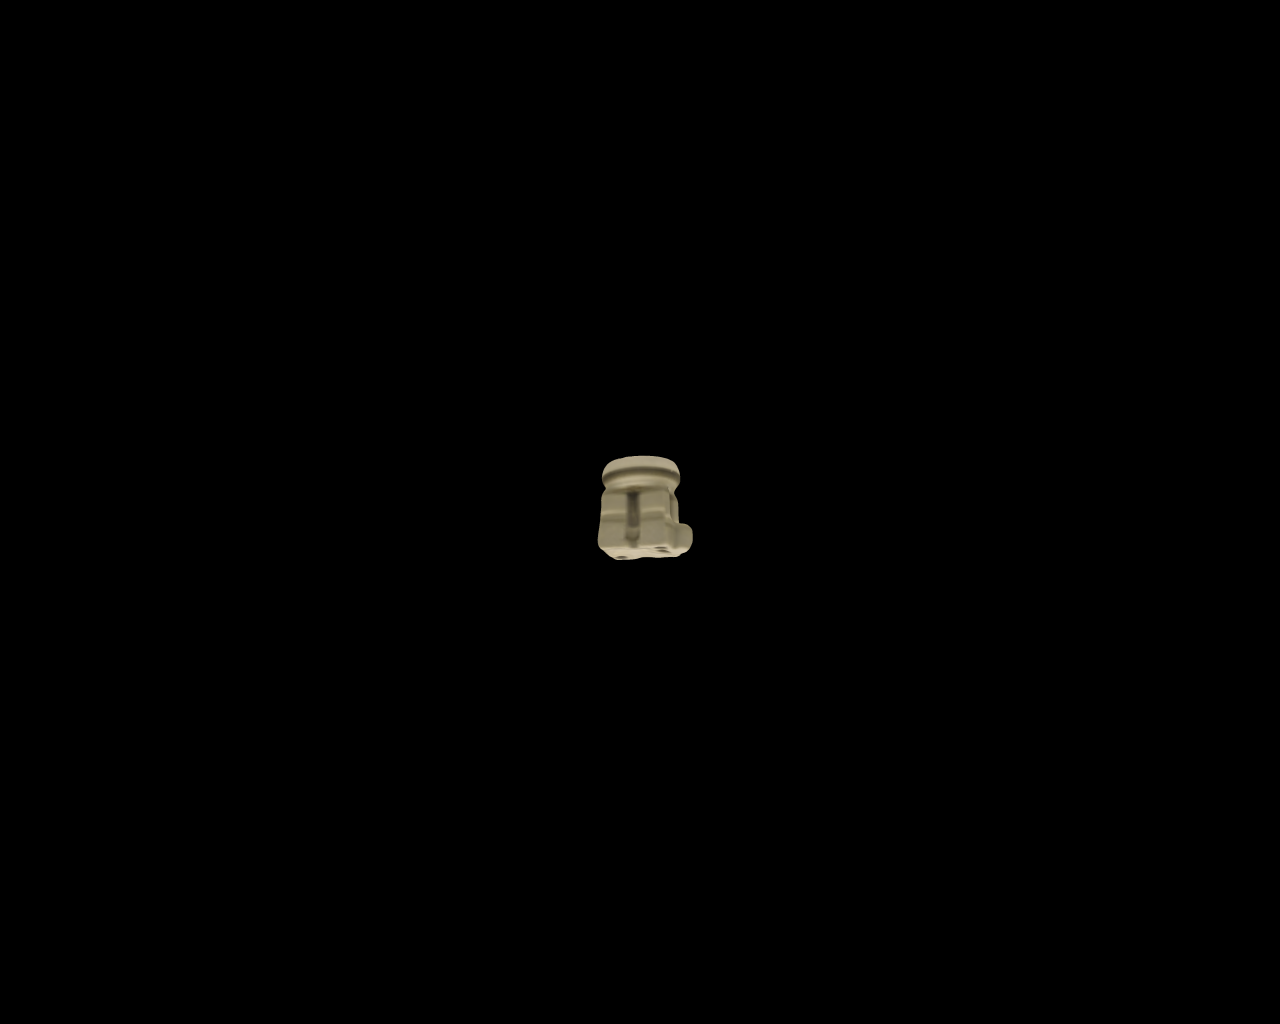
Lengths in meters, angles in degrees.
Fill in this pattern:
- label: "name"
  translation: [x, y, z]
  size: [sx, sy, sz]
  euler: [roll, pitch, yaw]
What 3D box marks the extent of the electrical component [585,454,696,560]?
- label: "electrical component"
  translation: [0.001, -0.003, 0.650]
  size: [0.066, 0.055, 0.048]
  euler: [-4, -15, 14]
